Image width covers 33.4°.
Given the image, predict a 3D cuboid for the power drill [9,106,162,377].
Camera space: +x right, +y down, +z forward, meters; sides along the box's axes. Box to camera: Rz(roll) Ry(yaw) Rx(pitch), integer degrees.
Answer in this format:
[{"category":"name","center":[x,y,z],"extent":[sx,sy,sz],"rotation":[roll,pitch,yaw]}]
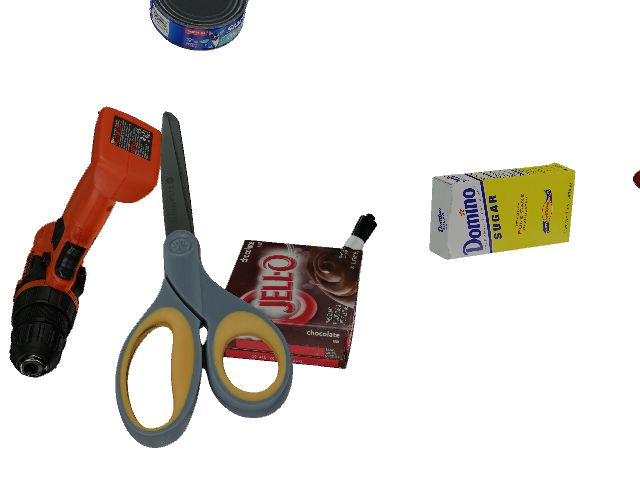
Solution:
[{"category":"power drill","center":[-0.196,-0.002,0.868],"extent":[0.057,0.188,0.184],"rotation":[25,28,-22]}]

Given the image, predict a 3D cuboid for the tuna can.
[{"category":"tuna can","center":[-0.108,-0.209,0.942],"extent":[0.086,0.086,0.034],"rotation":[0,-31,-12]}]

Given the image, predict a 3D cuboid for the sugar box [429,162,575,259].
[{"category":"sugar box","center":[0.215,-0.035,1.256],"extent":[0.176,0.093,0.048],"rotation":[-9,20,-26]}]

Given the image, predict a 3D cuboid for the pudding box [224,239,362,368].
[{"category":"pudding box","center":[-0.020,0.042,0.747],"extent":[0.090,0.039,0.113],"rotation":[6,26,4]}]

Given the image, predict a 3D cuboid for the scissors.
[{"category":"scissors","center":[-0.054,0.014,0.557],"extent":[0.096,0.201,0.016],"rotation":[5,-33,5]}]

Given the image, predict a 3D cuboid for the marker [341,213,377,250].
[{"category":"marker","center":[0.020,0.026,1.019],"extent":[0.020,0.121,0.020],"rotation":[28,-18,10]}]

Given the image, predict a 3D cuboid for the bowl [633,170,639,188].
[{"category":"bowl","center":[0.378,-0.029,1.013],"extent":[0.162,0.055,0.162],"rotation":[0,19,0]}]
